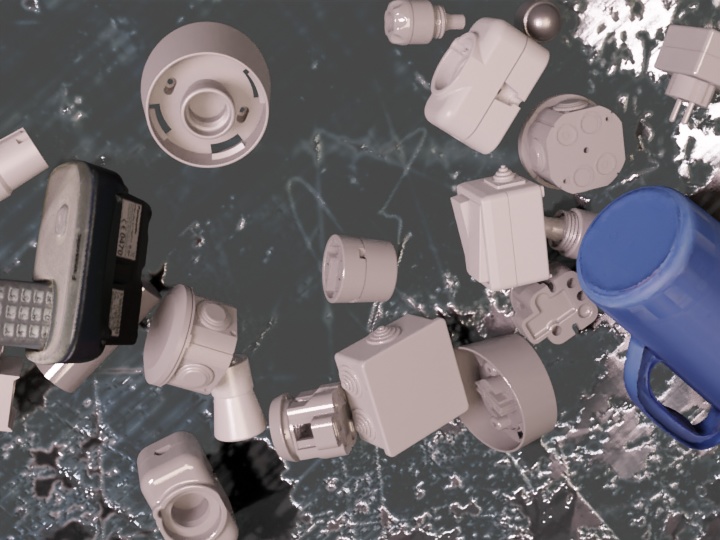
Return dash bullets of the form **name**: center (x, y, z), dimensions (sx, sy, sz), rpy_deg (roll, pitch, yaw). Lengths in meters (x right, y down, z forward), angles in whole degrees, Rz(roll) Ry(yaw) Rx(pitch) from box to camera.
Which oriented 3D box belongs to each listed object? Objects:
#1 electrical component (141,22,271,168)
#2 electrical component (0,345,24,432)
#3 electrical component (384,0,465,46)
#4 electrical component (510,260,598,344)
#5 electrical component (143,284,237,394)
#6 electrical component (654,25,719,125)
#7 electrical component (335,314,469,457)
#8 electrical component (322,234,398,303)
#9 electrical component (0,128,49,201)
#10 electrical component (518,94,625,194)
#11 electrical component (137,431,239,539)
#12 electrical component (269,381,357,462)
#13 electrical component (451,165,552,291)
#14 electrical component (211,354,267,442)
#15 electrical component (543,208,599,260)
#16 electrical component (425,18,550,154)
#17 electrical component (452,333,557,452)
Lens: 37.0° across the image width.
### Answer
- **electrical component**: center (-0.115, -0.129, 0.808), dimensions (0.099, 0.064, 0.099), rpy_deg (-4, 119, -8)
- **electrical component**: center (-0.294, 0.092, 0.822), dimensions (0.064, 0.042, 0.081), rpy_deg (8, 103, -16)
- **electrical component**: center (0.052, -0.193, 0.837), dimensions (0.061, 0.035, 0.035), rpy_deg (-4, 107, -17)
- **electrical component**: center (0.162, 0.024, 0.918), dimensions (0.078, 0.057, 0.058), rpy_deg (-35, 111, -3)
- **electrical component**: center (-0.133, 0.055, 0.836), dimensions (0.051, 0.080, 0.080), rpy_deg (20, 100, -25)
- **electrical component**: center (0.278, -0.158, 0.892), dimensions (0.047, 0.065, 0.076), rpy_deg (16, 101, -19)
- **electrical component**: center (0.034, 0.093, 0.896), dimensions (0.100, 0.048, 0.099), rpy_deg (-27, 111, -28)
- **electrical component**: center (0.000, 0.000, 0.870), dimensions (0.047, 0.055, 0.055), rpy_deg (3, 105, -20)
- **electrical component**: center (-0.257, -0.077, 0.785), dimensions (0.046, 0.040, 0.040), rpy_deg (-33, 112, -10)
- **electrical component**: center (0.176, -0.103, 0.888), dimensions (0.080, 0.051, 0.080), rpy_deg (-4, 107, -14)
- **electrical component**: center (-0.141, 0.189, 0.883), dimensions (0.054, 0.059, 0.095), rpy_deg (-26, 111, -7)
- **electrical component**: center (-0.039, 0.126, 0.887), dimensions (0.057, 0.078, 0.058), rpy_deg (-12, 99, 14)
- **electrical component**: center (0.114, -0.038, 0.885), dimensions (0.061, 0.061, 0.096), rpy_deg (-13, 109, -11)
- **electrical component**: center (-0.103, 0.102, 0.878), dimensions (0.044, 0.044, 0.065), rpy_deg (-13, 104, -11)
- **electrical component**: center (0.179, -0.032, 0.914), dimensions (0.062, 0.043, 0.043), rpy_deg (11, 103, -17)
- **electrical component**: center (0.096, -0.148, 0.852), dimensions (0.059, 0.053, 0.095), rpy_deg (29, 97, -21)
- **electrical component**: center (0.120, 0.104, 0.912), dimensions (0.064, 0.099, 0.099), rpy_deg (-19, 110, -16)
